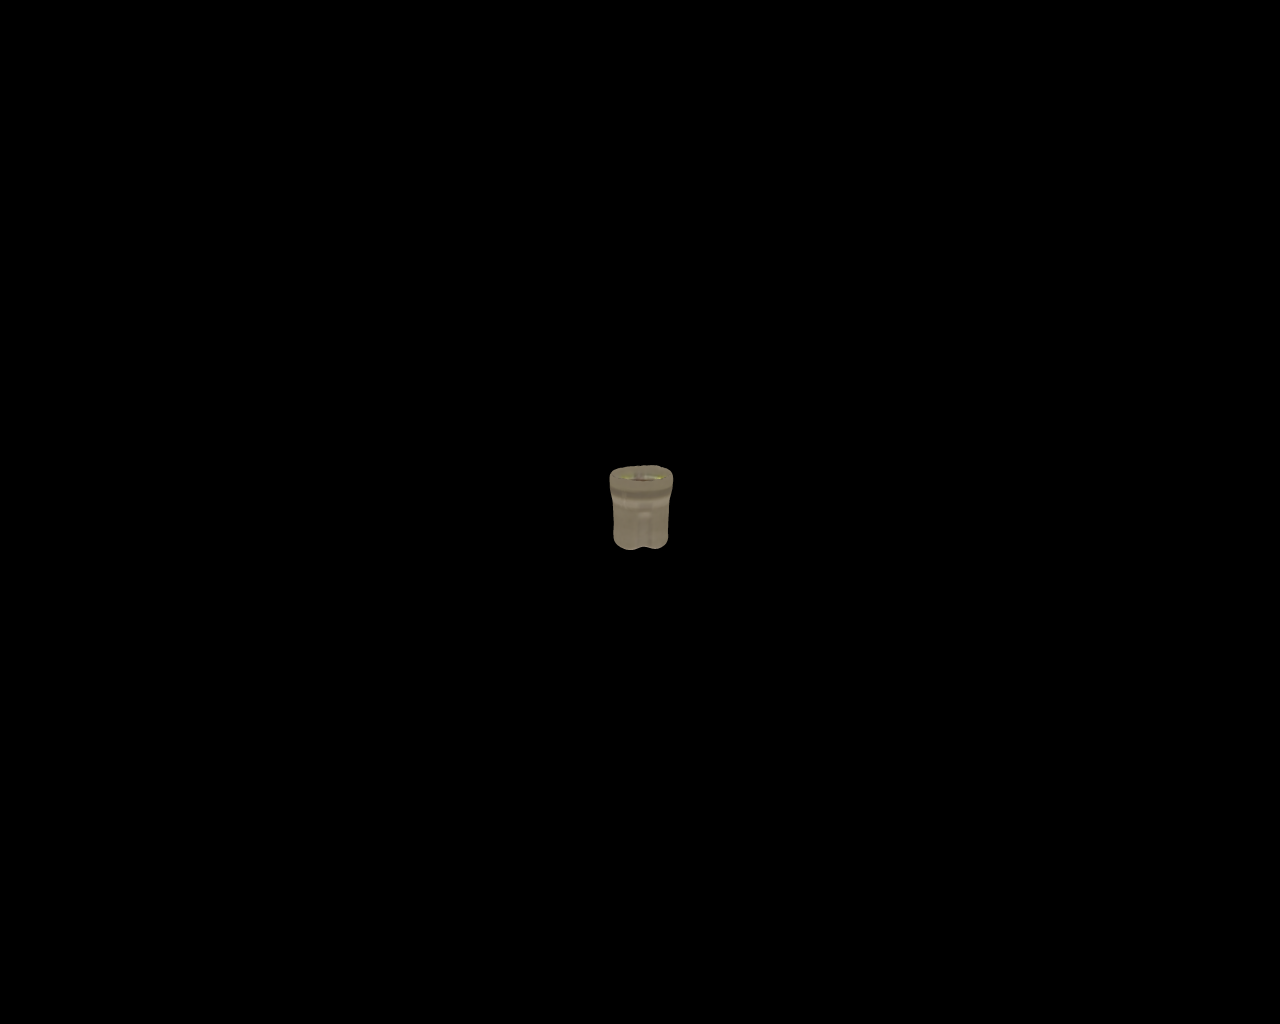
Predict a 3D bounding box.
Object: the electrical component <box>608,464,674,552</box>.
[{"bbox_3d":[0.001,-0.003,0.650,0.040,0.046,0.040,0,15,0],"label":"electrical component"}]
